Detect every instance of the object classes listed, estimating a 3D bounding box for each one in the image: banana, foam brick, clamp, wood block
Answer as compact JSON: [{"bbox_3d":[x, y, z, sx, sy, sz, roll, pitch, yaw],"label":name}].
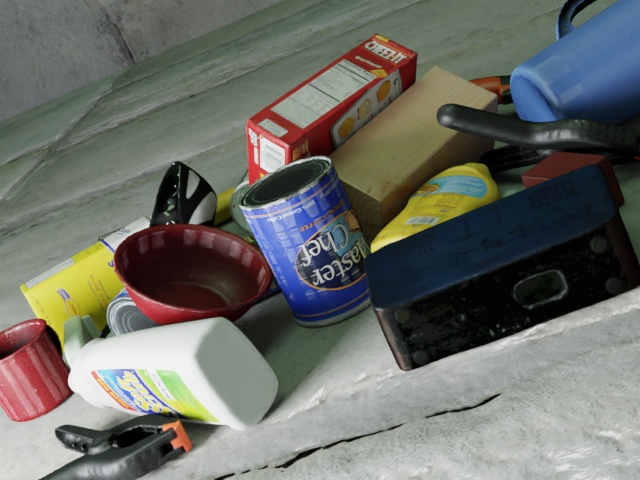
[{"bbox_3d":[-0.137,-0.038,1.462,0.198,0.037,0.069,-25,21,2],"label":"banana"},{"bbox_3d":[0.243,-0.050,1.027,0.051,0.053,0.078,-33,22,-19],"label":"foam brick"},{"bbox_3d":[0.229,-0.102,1.085,0.210,0.164,0.036,3,77,33],"label":"clamp"},{"bbox_3d":[0.099,-0.090,1.180,0.091,0.090,0.205,32,59,28],"label":"wood block"},{"bbox_3d":[-0.195,0.191,0.973,0.171,0.039,0.120,-18,27,11],"label":"clamp"}]

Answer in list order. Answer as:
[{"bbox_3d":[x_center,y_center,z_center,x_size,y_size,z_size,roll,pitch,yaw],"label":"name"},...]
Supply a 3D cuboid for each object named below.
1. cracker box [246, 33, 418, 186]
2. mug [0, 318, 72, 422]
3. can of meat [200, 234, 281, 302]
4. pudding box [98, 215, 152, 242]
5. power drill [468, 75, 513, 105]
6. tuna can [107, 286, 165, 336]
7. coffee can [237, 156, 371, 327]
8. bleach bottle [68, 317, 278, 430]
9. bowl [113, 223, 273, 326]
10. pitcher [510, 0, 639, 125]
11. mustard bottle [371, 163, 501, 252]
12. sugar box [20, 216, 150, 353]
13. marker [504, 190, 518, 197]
[{"bbox_3d":[0.013,-0.111,1.200,0.072,0.164,0.213,34,55,27],"label":"cracker box"},{"bbox_3d":[-0.320,0.139,1.179,0.093,0.081,0.117,-17,22,21],"label":"mug"},{"bbox_3d":[-0.092,0.040,1.195,0.084,0.057,0.102,-25,21,-5],"label":"can of meat"},{"bbox_3d":[-0.237,0.017,1.406,0.113,0.039,0.090,-23,41,12],"label":"pudding box"},{"bbox_3d":[0.218,-0.172,1.320,0.188,0.057,0.184,-8,23,13],"label":"power drill"},{"bbox_3d":[-0.186,0.086,1.147,0.086,0.086,0.033,-11,26,34],"label":"tuna can"},{"bbox_3d":[-0.007,0.001,1.067,0.103,0.140,0.103,-22,21,9],"label":"coffee can"},{"bbox_3d":[-0.157,0.132,1.011,0.251,0.102,0.068,-13,31,46],"label":"bleach bottle"},{"bbox_3d":[-0.131,0.047,1.088,0.162,0.055,0.162,9,30,-5],"label":"bowl"},{"bbox_3d":[0.330,-0.205,1.179,0.242,0.145,0.149,-30,20,-9],"label":"pitcher"},{"bbox_3d":[0.132,-0.027,1.090,0.096,0.058,0.191,0,31,32],"label":"mustard bottle"},{"bbox_3d":[-0.265,0.054,1.308,0.176,0.093,0.048,-31,22,-13],"label":"sugar box"},{"bbox_3d":[0.203,-0.022,1.056,0.020,0.020,0.121,-23,20,6],"label":"marker"}]
